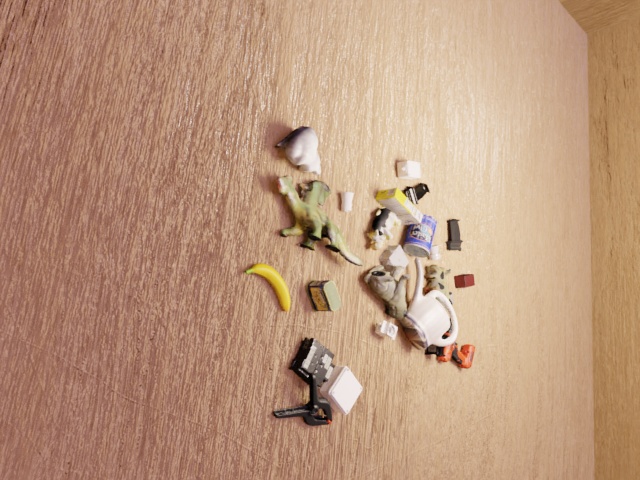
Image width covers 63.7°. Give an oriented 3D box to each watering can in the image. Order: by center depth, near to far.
[{"bbox_3d":[0.386,0.260,1.928,0.227,0.103,0.347,-34,94,-25],"label":"watering can"}]

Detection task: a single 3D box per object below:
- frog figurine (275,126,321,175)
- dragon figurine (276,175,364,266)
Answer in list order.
[{"bbox_3d":[-0.042,-0.272,1.614,0.158,0.121,0.140,50,34,-12],"label":"frog figurine"},{"bbox_3d":[0.005,-0.083,1.645,0.406,0.121,0.247,28,59,-38],"label":"dragon figurine"}]
